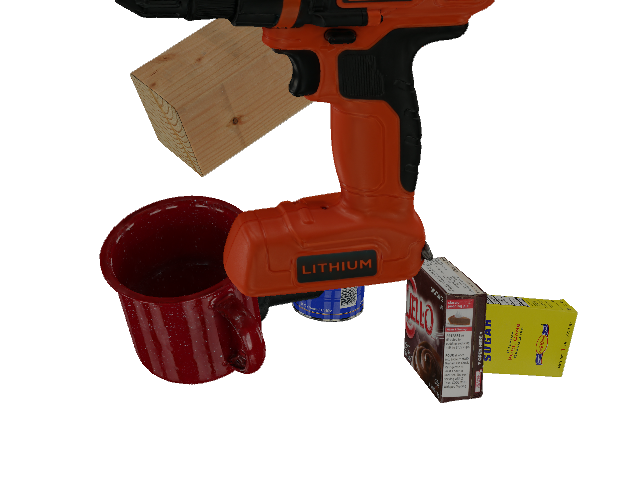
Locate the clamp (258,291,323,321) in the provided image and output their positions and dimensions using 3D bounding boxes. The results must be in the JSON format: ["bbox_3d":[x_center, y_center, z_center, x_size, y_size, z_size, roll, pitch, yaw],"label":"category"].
[{"bbox_3d":[-0.086,0.049,1.062,0.120,0.039,0.171,15,20,30],"label":"clamp"}]

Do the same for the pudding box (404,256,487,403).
[{"bbox_3d":[0.099,0.069,0.867,0.039,0.090,0.113,-3,14,-12],"label":"pudding box"}]

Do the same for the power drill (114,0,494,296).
[{"bbox_3d":[-0.008,-0.065,0.514,0.184,0.188,0.057,-4,33,-13],"label":"power drill"}]

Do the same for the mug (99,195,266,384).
[{"bbox_3d":[-0.072,0.038,0.645,0.093,0.081,0.117,-35,49,-27],"label":"mug"}]

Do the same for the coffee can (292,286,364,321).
[{"bbox_3d":[0.014,0.027,1.478,0.103,0.140,0.103,3,24,-1],"label":"coffee can"}]

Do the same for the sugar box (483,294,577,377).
[{"bbox_3d":[0.220,0.116,1.310,0.176,0.093,0.048,4,18,-17],"label":"sugar box"}]

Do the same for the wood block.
[{"bbox_3d":[-0.068,-0.168,1.052,0.206,0.091,0.090,-36,48,-17],"label":"wood block"}]
